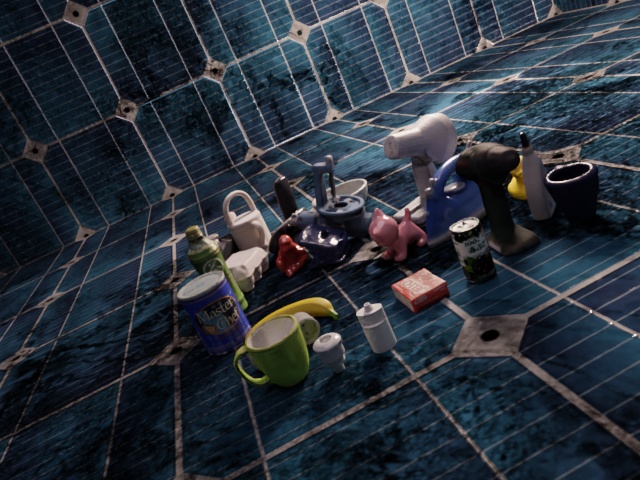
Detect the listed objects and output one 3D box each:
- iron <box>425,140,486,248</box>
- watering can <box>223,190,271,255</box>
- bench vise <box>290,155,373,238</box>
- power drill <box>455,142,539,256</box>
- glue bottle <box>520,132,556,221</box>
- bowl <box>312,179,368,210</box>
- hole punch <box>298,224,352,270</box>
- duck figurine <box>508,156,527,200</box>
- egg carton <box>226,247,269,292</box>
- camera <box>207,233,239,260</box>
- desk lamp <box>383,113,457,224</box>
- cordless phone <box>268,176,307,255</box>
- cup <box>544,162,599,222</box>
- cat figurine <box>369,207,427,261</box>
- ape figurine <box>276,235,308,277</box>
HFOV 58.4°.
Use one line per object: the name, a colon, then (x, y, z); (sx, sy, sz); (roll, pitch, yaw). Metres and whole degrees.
iron: (0.289, -0.107, 1.245); (0.118, 0.142, 0.259); (-1, 30, 49)
watering can: (-0.211, -0.044, 1.593); (0.172, 0.194, 0.101); (-9, 24, 37)
bench vise: (0.008, -0.087, 1.406); (0.207, 0.220, 0.121); (-21, 19, 9)
power drill: (0.323, -0.083, 1.039); (0.075, 0.209, 0.229); (-25, 19, -2)
glue bottle: (0.413, -0.128, 1.105); (0.037, 0.173, 0.078); (-9, 24, 36)
bowl: (0.066, -0.103, 1.605); (0.167, 0.075, 0.167); (-21, 19, 8)
hole punch: (0.012, 0.005, 1.356); (0.101, 0.091, 0.109); (-16, 21, 23)
duck figurine: (0.441, -0.144, 1.248); (0.077, 0.086, 0.104); (-18, 20, 17)
egg carton: (-0.194, 0.077, 1.443); (0.107, 0.069, 0.150); (-15, 21, 24)
camera: (-0.275, 0.026, 1.629); (0.142, 0.101, 0.137); (-3, 28, 46)
desk lamp: (0.244, -0.177, 1.375); (0.204, 0.214, 0.117); (-35, 22, -29)
cordless phone: (-0.101, -0.066, 1.535); (0.093, 0.185, 0.148); (-9, 24, 38)
cup: (0.465, -0.087, 1.054); (0.091, 0.095, 0.117); (-21, 19, 10)
cat figurine: (0.155, -0.020, 1.212); (0.128, 0.118, 0.067); (-34, 22, -27)
ape figurine: (-0.074, 0.032, 1.387); (0.077, 0.092, 0.076); (-21, 19, 9)
